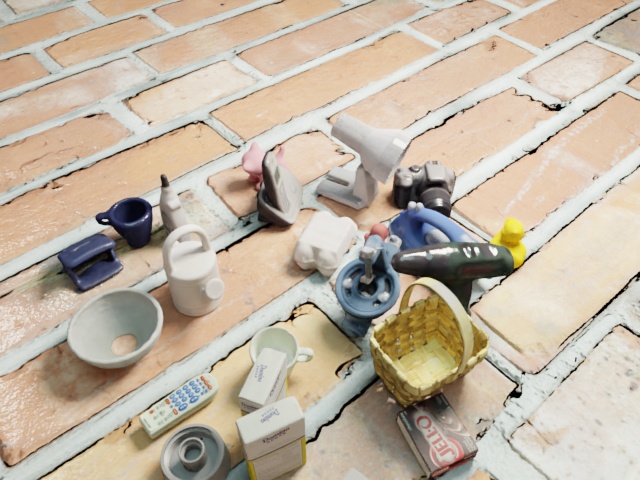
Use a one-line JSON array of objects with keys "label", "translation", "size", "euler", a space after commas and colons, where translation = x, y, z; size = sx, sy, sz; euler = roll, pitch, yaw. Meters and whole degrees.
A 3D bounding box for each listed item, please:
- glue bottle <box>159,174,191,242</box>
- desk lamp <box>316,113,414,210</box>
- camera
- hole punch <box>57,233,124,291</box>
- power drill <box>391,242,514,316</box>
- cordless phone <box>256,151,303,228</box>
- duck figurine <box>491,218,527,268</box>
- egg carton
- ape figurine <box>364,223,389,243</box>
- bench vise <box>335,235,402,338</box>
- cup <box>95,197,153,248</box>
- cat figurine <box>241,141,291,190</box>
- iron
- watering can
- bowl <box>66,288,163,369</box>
[{"label": "glue bottle", "translation": [-0.313, -0.070, 1.208], "size": [0.037, 0.173, 0.078], "euler": [-32, 54, -26]}, {"label": "desk lamp", "translation": [0.097, -0.174, 1.281], "size": [0.202, 0.214, 0.118], "euler": [22, 50, 19]}, {"label": "camera", "translation": [0.242, -0.109, 1.299], "size": [0.143, 0.101, 0.136], "euler": [0, 47, 0]}, {"label": "hole punch", "translation": [-0.475, 0.032, 1.168], "size": [0.109, 0.091, 0.100], "euler": [-33, 55, -27]}, {"label": "power drill", "translation": [0.231, 0.083, 1.045], "size": [0.230, 0.208, 0.075], "euler": [-10, 48, -10]}, {"label": "cordless phone", "translation": [-0.091, -0.134, 1.262], "size": [0.094, 0.185, 0.147], "euler": [4, 47, 4]}, {"label": "duck figurine", "translation": [0.403, 0.000, 1.208], "size": [0.077, 0.086, 0.104], "euler": [6, 47, 5]}, {"label": "egg carton", "translation": [0.011, 0.004, 1.212], "size": [0.107, 0.069, 0.150], "euler": [16, 49, 15]}, {"label": "ape figurine", "translation": [0.123, 0.003, 1.199], "size": [0.076, 0.092, 0.077], "euler": [-32, 55, -27]}, {"label": "bench vise", "translation": [0.093, 0.048, 1.068], "size": [0.121, 0.220, 0.207], "euler": [7, 47, 6]}, {"label": "cup", "translation": [-0.409, -0.028, 1.222], "size": [0.118, 0.095, 0.091], "euler": [-7, 47, -7]}, {"label": "cat figurine", "translation": [-0.133, -0.183, 1.353], "size": [0.128, 0.118, 0.067], "euler": [-27, 52, -23]}, {"label": "iron", "translation": [0.235, -0.004, 1.173], "size": [0.119, 0.141, 0.257], "euler": [-31, 54, -26]}, {"label": "watering can", "translation": [-0.237, 0.052, 1.080], "size": [0.172, 0.194, 0.101], "euler": [22, 51, 19]}, {"label": "bowl", "translation": [-0.365, 0.173, 1.048], "size": [0.167, 0.075, 0.167], "euler": [0, 47, 0]}]
